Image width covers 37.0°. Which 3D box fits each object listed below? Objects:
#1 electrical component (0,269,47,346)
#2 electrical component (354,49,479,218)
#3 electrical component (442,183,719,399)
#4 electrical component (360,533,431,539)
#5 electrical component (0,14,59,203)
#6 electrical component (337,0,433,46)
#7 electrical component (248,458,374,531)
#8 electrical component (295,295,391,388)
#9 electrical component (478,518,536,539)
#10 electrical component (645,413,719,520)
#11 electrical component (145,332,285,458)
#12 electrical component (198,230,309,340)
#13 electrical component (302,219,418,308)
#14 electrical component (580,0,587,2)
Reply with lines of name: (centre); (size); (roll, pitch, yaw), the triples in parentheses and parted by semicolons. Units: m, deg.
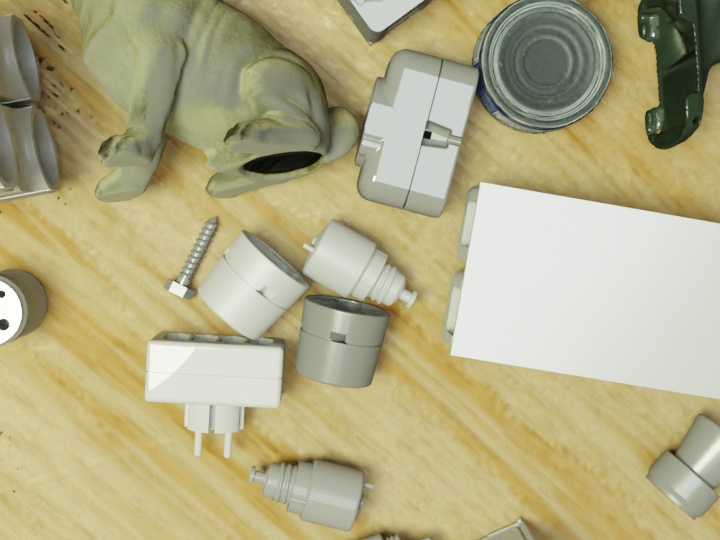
electrical component: (-0.223, 0.023, 0.666); (0.045, 0.055, 0.045); (0, 94, -3)
electrical component: (0.032, -0.085, 0.671); (0.059, 0.053, 0.095); (14, 93, -3)
electrical component: (0.154, 0.013, 0.679); (0.186, 0.060, 0.105); (10, 93, -3)
electrical component: (0.019, 0.190, 0.693); (0.062, 0.043, 0.043); (-19, 94, -2)
electrical component: (-0.221, -0.091, 0.593); (0.060, 0.186, 0.105); (-11, 94, -2)
electrical component: (0.042, -0.221, 0.659); (0.150, 0.061, 0.089); (-36, 94, 0)
electrical component: (-0.033, 0.141, 0.689); (0.078, 0.040, 0.040); (15, 93, -4)
electrical component: (-0.012, 0.045, 0.678); (0.055, 0.055, 0.047); (11, 97, -3)
electrical component: (0.094, 0.207, 0.671); (0.062, 0.096, 0.061); (-23, 95, 0)
electrical component: (0.219, 0.128, 0.697); (0.045, 0.045, 0.055); (42, 91, -4)
electrical component: (-0.091, 0.081, 0.680); (0.083, 0.047, 0.075); (3, 94, -3)
electrical component: (-0.068, 0.010, 0.673); (0.055, 0.055, 0.047); (41, 95, -4)
electrical component: (0.000, 0.000, 0.682); (0.078, 0.040, 0.040); (30, 92, -4)
electrical component: (0.147, -0.200, 0.669); (0.055, 0.055, 0.047); (-35, 98, 0)
